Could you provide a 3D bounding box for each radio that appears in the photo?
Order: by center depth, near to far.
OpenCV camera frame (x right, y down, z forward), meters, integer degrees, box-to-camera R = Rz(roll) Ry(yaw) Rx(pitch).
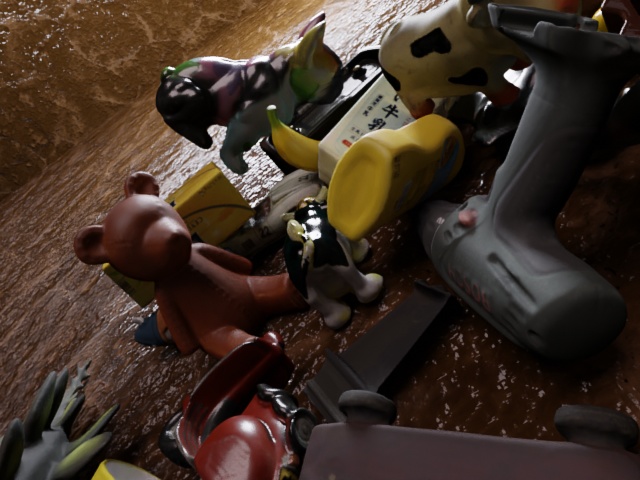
[{"bbox_3d":[0.029,-0.173,0.747,0.229,0.073,0.131,-42,30,-5],"label":"radio"}]

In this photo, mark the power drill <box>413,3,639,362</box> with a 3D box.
[{"bbox_3d":[0.128,-0.047,0.368,0.232,0.086,0.207,-110,31,-60],"label":"power drill"}]

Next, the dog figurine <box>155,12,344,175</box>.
[{"bbox_3d":[-0.080,-0.207,0.681,0.219,0.191,0.108,-47,19,22],"label":"dog figurine"}]

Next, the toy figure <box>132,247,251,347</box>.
[{"bbox_3d":[-0.150,0.073,0.620,0.154,0.064,0.058,-43,24,-2],"label":"toy figure"}]

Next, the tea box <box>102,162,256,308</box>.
[{"bbox_3d":[-0.167,-0.011,0.635,0.169,0.068,0.098,-40,22,-5],"label":"tea box"}]

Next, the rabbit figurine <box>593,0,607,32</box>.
[{"bbox_3d":[0.336,-0.283,0.530,0.162,0.121,0.173,-35,49,10],"label":"rabbit figurine"}]

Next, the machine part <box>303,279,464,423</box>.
[{"bbox_3d":[0.049,0.086,0.414,0.139,0.039,0.084,-43,25,-4],"label":"machine part"}]

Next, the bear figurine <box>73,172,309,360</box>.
[{"bbox_3d":[-0.120,0.029,0.518,0.132,0.195,0.120,-3,42,44],"label":"bear figurine"}]

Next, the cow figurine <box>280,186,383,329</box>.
[{"bbox_3d":[-0.003,-0.001,0.528,0.068,0.098,0.167,-38,30,14],"label":"cow figurine"}]

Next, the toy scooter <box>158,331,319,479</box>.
[{"bbox_3d":[-0.055,0.140,0.416,0.135,0.075,0.184,-51,28,-13],"label":"toy scooter"}]

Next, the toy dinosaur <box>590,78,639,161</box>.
[{"bbox_3d":[0.264,-0.078,0.247,0.405,0.192,0.131,5,50,49],"label":"toy dinosaur"}]

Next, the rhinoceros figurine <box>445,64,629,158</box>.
[{"bbox_3d":[0.202,-0.125,0.506,0.112,0.073,0.190,-53,33,-3],"label":"rhinoceros figurine"}]

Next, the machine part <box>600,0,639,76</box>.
[{"bbox_3d":[0.323,-0.200,0.422,0.179,0.056,0.179,-16,60,30],"label":"machine part"}]

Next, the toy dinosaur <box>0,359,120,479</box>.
[{"bbox_3d":[-0.268,0.222,0.483,0.198,0.105,0.472,-54,19,-9],"label":"toy dinosaur"}]

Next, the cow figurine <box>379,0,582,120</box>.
[{"bbox_3d":[0.127,-0.176,0.462,0.195,0.127,0.085,7,66,55],"label":"cow figurine"}]

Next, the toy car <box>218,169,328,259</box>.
[{"bbox_3d":[-0.076,-0.018,0.671,0.202,0.056,0.074,-31,31,12],"label":"toy car"}]

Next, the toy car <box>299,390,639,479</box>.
[{"bbox_3d":[0.077,0.135,0.300,0.202,0.053,0.089,-9,52,35],"label":"toy car"}]
